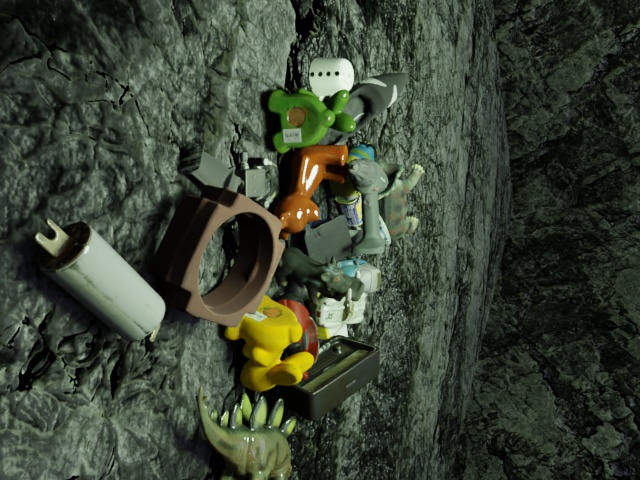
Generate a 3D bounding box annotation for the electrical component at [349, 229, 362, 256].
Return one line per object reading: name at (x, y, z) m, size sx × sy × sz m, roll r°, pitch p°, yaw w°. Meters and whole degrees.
electrical component at (0.065, 0.011, 1.320) m, size 0.119 × 0.075 × 0.047 m, roll -45°, pitch 132°, yaw -55°

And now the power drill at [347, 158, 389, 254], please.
power drill at (0.101, -0.074, 1.178) m, size 0.232 × 0.086 × 0.207 m, roll -26°, pitch 109°, yaw -71°

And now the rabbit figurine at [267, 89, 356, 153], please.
rabbit figurine at (-0.013, -0.255, 1.083) m, size 0.170 × 0.159 × 0.121 m, roll -50°, pitch 127°, yaw -69°

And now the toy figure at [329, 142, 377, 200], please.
toy figure at (0.080, -0.174, 1.313) m, size 0.089 × 0.082 × 0.180 m, roll 56°, pitch 51°, yaw -34°

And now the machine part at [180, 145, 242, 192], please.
machine part at (-0.178, -0.103, 0.896) m, size 0.138 × 0.039 × 0.084 m, roll 48°, pitch 58°, yaw -55°

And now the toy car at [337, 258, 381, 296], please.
toy car at (0.104, 0.102, 1.379) m, size 0.161 × 0.103 × 0.109 m, roll 2°, pitch 94°, yaw -59°

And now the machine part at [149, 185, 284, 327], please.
machine part at (-0.160, 0.027, 0.866) m, size 0.200 × 0.087 × 0.201 m, roll 35°, pitch 74°, yaw -57°

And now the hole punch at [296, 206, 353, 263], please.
hole punch at (-0.002, -0.004, 1.203) m, size 0.116 × 0.092 × 0.142 m, roll -29°, pitch 127°, yaw -24°

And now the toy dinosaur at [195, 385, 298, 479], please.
toy dinosaur at (-0.129, 0.392, 1.008) m, size 0.470 × 0.105 × 0.198 m, roll 61°, pitch 35°, yaw -59°

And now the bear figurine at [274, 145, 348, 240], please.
bear figurine at (-0.020, -0.095, 1.095) m, size 0.120 × 0.132 × 0.196 m, roll 83°, pitch 16°, yaw -67°

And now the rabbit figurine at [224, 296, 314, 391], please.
rabbit figurine at (-0.094, 0.211, 1.012) m, size 0.122 × 0.162 × 0.173 m, roll -39°, pitch 146°, yaw -68°

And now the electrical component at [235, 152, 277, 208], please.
electrical component at (-0.117, -0.109, 0.997) m, size 0.078 × 0.045 × 0.102 m, roll -4°, pitch 99°, yaw -63°

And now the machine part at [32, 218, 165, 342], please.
machine part at (-0.278, 0.058, 0.699) m, size 0.243 × 0.079 × 0.079 m, roll 60°, pitch 44°, yaw -45°

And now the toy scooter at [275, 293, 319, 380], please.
toy scooter at (-0.047, 0.206, 1.110) m, size 0.135 × 0.075 × 0.183 m, roll -87°, pitch 157°, yaw -46°

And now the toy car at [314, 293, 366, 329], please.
toy car at (0.052, 0.159, 1.242) m, size 0.201 × 0.056 × 0.073 m, roll 1°, pitch 97°, yaw -55°

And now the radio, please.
radio at (0.016, 0.292, 1.176) m, size 0.229 × 0.131 × 0.073 m, roll -21°, pitch 114°, yaw -43°

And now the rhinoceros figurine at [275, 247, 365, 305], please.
rhinoceros figurine at (0.001, 0.072, 1.104) m, size 0.073 × 0.190 × 0.112 m, roll -56°, pitch 167°, yaw -42°

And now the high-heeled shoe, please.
high-heeled shoe at (0.084, -0.280, 1.172) m, size 0.086 × 0.249 × 0.145 m, roll 49°, pitch 24°, yaw -16°

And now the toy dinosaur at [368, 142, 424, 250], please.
toy dinosaur at (0.199, -0.084, 1.518) m, size 0.192 × 0.131 × 0.404 m, roll -39°, pitch 133°, yaw -37°
